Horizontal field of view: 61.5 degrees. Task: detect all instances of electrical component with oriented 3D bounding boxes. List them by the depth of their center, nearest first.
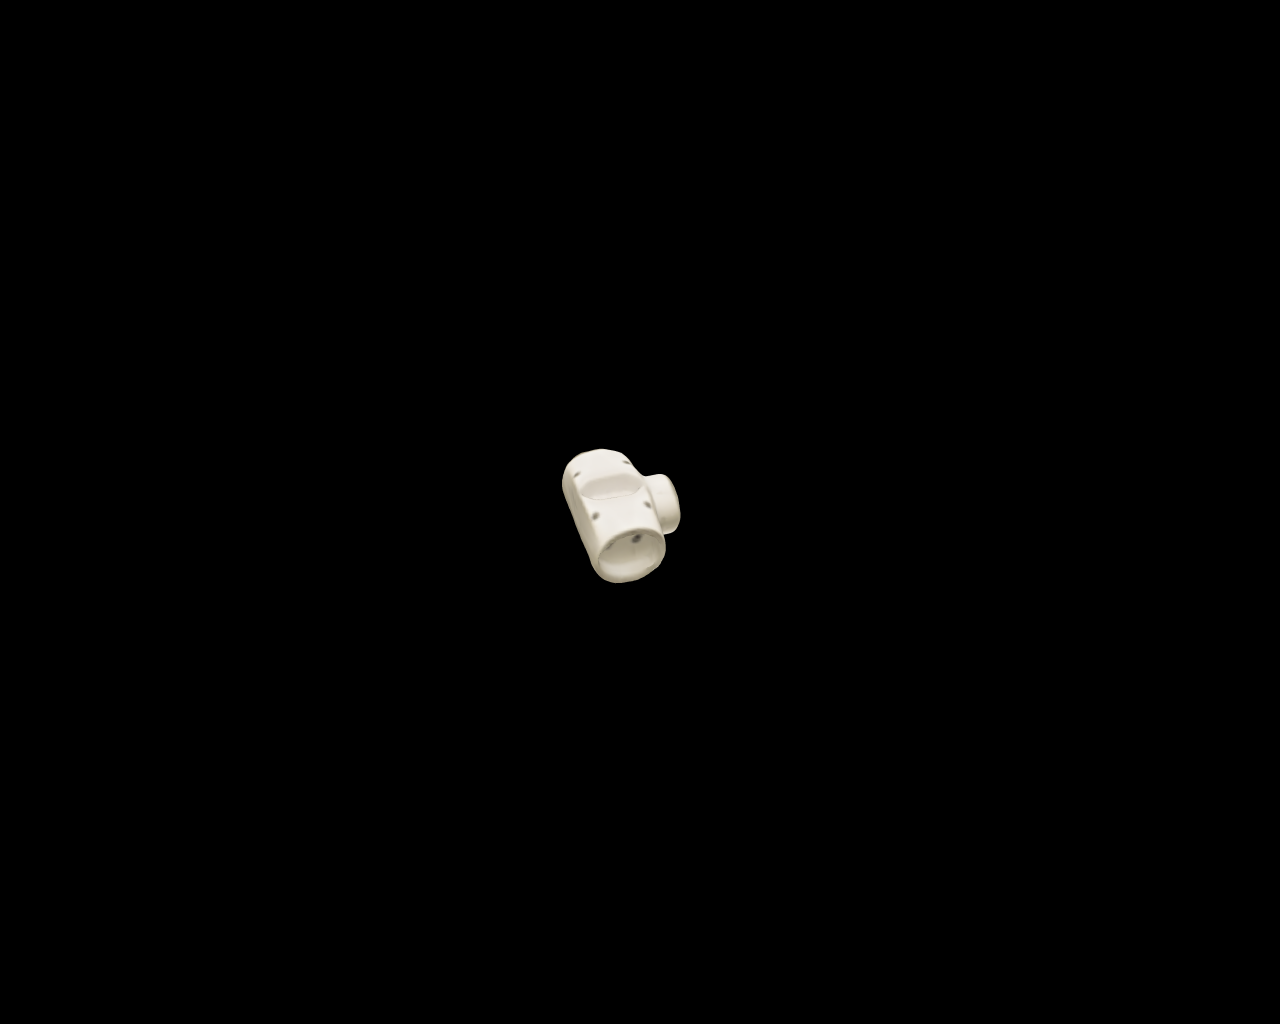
[{"bbox_3d":[0.001,-0.003,0.650,0.079,0.043,0.077,-11,43,-12],"label":"electrical component"}]
